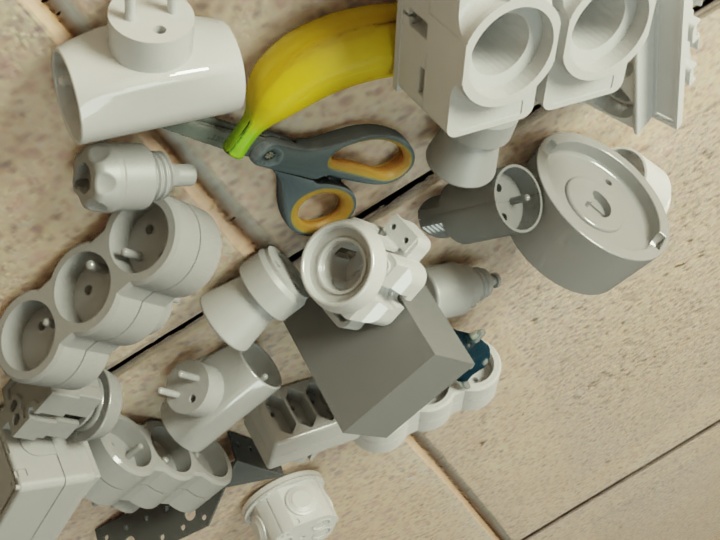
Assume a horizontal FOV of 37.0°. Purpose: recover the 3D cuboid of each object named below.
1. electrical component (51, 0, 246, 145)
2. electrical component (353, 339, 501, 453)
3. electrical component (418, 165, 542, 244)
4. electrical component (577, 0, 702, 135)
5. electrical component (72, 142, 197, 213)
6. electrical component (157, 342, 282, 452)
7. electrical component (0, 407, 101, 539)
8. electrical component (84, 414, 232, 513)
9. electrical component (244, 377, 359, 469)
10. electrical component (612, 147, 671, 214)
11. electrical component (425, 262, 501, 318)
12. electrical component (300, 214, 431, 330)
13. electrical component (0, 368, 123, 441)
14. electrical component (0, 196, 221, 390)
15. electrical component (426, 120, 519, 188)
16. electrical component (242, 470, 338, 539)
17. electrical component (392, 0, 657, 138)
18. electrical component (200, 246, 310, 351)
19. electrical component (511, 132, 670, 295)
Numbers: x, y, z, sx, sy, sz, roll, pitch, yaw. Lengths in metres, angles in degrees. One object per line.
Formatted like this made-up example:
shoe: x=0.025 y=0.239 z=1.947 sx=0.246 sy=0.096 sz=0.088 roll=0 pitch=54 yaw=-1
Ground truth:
electrical component: x=-0.092 y=-0.097 z=0.474 sx=0.077 sy=0.043 sz=0.079 roll=-16 pitch=148 yaw=-24
electrical component: x=0.054 y=0.114 z=0.920 sx=0.138 sy=0.052 sz=0.073 roll=-23 pitch=150 yaw=-15
electrical component: x=0.073 y=-0.039 z=0.698 sx=0.043 sy=0.043 sz=0.081 roll=-4 pitch=175 yaw=-39
electrical component: x=0.157 y=-0.142 z=0.609 sx=0.063 sy=0.079 sz=0.121 roll=-49 pitch=153 yaw=-12
electrical component: x=-0.111 y=-0.047 z=0.542 sx=0.061 sy=0.035 sz=0.035 roll=-6 pitch=143 yaw=-40
electrical component: x=-0.106 y=0.082 z=0.734 sx=0.077 sy=0.044 sz=0.079 roll=-39 pitch=149 yaw=15
electrical component: x=-0.217 y=0.138 z=0.700 sx=0.061 sy=0.061 sz=0.096 roll=0 pitch=139 yaw=-42
electrical component: x=-0.162 y=0.150 z=0.779 sx=0.074 sy=0.052 sz=0.138 roll=-40 pitch=149 yaw=16
electrical component: x=-0.046 y=0.127 z=0.855 sx=0.083 sy=0.047 sz=0.075 roll=-15 pitch=146 yaw=-28
electrical component: x=0.208 y=-0.060 z=0.803 sx=0.043 sy=0.043 sz=0.081 roll=-43 pitch=149 yaw=20
electrical component: x=0.071 y=0.014 z=0.795 sx=0.078 sy=0.040 sz=0.040 roll=-11 pitch=145 yaw=-32
electrical component: x=0.000 y=0.000 z=0.662 sx=0.078 sy=0.058 sz=0.057 roll=-49 pitch=152 yaw=15
electrical component: x=-0.181 y=0.079 z=0.661 sx=0.055 sy=0.048 sz=0.066 roll=21 pitch=123 yaw=-45
electrical component: x=-0.130 y=0.016 z=0.603 sx=0.138 sy=0.052 sz=0.074 roll=-39 pitch=153 yaw=15
electrical component: x=0.067 y=-0.083 z=0.639 sx=0.045 sy=0.045 sz=0.055 roll=-15 pitch=146 yaw=-26
electrical component: x=-0.063 y=0.222 z=0.981 sx=0.080 sy=0.051 sz=0.080 roll=-23 pitch=150 yaw=-14
electrical component: x=0.080 y=-0.158 z=0.478 sx=0.105 sy=0.060 sz=0.186 roll=-18 pitch=135 yaw=-22
electrical component: x=-0.065 y=0.017 z=0.672 sx=0.055 sy=0.045 sz=0.045 roll=-38 pitch=150 yaw=11
electrical component: x=0.148 y=-0.033 z=0.731 sx=0.108 sy=0.108 sz=0.060 roll=-5 pitch=148 yaw=-38
